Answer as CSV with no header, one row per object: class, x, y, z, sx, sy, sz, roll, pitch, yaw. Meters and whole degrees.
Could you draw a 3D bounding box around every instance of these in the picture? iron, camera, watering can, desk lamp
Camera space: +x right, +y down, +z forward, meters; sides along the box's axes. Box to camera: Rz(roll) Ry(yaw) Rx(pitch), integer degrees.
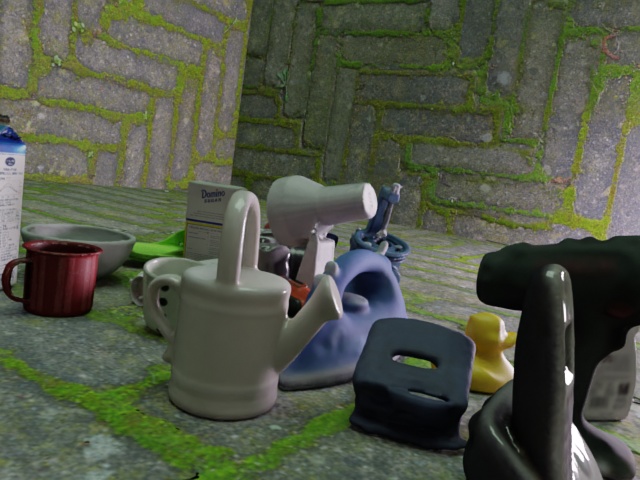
iron,0.030,0.076,0.676,0.118,0.141,0.259,11,7,24
camera,-0.070,0.034,1.073,0.137,0.101,0.143,7,7,-13
watering can,-0.069,0.053,0.523,0.173,0.194,0.100,6,7,-16
desk lamp,0.009,0.003,0.946,0.202,0.213,0.118,12,8,29

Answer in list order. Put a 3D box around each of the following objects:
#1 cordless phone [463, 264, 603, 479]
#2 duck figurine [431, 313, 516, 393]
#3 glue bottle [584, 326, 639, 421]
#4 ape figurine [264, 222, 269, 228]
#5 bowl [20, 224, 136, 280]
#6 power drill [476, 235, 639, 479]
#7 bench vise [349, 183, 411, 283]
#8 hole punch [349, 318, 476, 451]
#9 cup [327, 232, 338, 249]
cordless phone,0.159,0.106,0.391,0.093,0.185,0.148,12,8,26
duck figurine,0.185,0.127,0.673,0.104,0.086,0.077,7,7,-9
glue bottle,0.311,0.108,0.619,0.078,0.173,0.037,6,7,-17
ape figurine,-0.116,0.004,1.303,0.078,0.092,0.075,2,9,-41
bowl,-0.378,0.023,0.900,0.167,0.075,0.167,8,7,-1
power drill,0.249,0.094,0.509,0.229,0.208,0.076,11,7,20
bench vise,0.110,-0.017,1.214,0.122,0.220,0.206,3,9,-37
hole punch,0.088,0.128,0.527,0.108,0.091,0.101,10,7,13
cup,-0.011,0.031,1.193,0.092,0.095,0.117,8,7,-5
